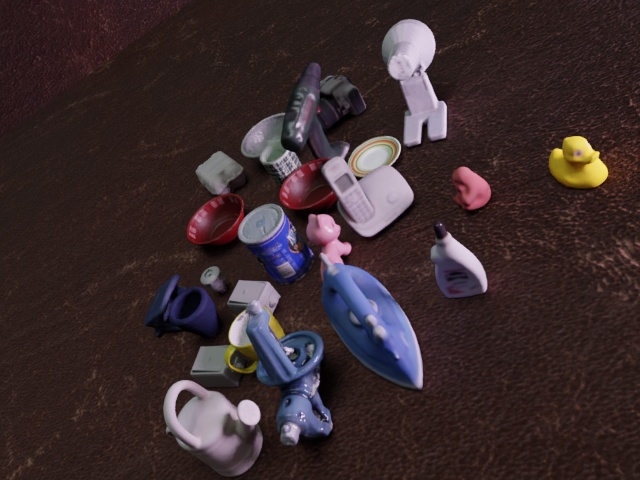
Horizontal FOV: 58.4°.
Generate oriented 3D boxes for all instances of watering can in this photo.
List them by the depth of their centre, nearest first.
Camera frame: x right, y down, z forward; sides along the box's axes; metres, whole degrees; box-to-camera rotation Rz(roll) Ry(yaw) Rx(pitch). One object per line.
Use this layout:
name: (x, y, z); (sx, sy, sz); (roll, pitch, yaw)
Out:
watering can: (-0.174, 0.291, 0.914); (0.173, 0.195, 0.100); (-30, 40, 6)

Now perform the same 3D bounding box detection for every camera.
camera: (0.023, -0.361, 1.494); (0.137, 0.101, 0.142); (-42, 41, -9)

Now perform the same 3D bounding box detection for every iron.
iron: (0.077, 0.125, 0.949); (0.118, 0.142, 0.257); (-37, 40, -3)

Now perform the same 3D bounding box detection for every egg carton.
egg carton: (-0.266, -0.175, 1.529); (0.107, 0.070, 0.149); (-42, 41, -9)

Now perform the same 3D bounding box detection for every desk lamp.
desk lamp: (0.209, -0.357, 1.277); (0.117, 0.214, 0.203); (-13, 45, 23)

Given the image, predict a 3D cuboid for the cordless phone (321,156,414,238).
cordless phone: (0.091, -0.109, 1.136); (0.147, 0.186, 0.093); (-40, 40, -7)

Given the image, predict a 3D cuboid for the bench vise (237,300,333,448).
bench vise: (-0.046, 0.202, 0.896); (0.121, 0.220, 0.207); (-31, 40, 4)

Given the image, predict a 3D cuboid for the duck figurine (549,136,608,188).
duck figurine: (0.449, -0.146, 1.009); (0.077, 0.086, 0.104); (-42, 41, -9)

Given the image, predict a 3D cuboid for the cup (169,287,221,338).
cup: (-0.253, 0.151, 1.181); (0.092, 0.095, 0.117); (-39, 40, -5)

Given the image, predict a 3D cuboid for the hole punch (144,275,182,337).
hole punch: (-0.337, 0.142, 1.250); (0.100, 0.091, 0.108); (-11, 46, 25)

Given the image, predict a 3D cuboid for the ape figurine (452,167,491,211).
ape figurine: (0.276, -0.102, 1.077); (0.076, 0.092, 0.078); (-7, 47, 29)

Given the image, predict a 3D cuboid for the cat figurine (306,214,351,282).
cat figurine: (0.010, 0.004, 1.131); (0.067, 0.118, 0.127); (-19, 43, 18)

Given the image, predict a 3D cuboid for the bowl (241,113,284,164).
bowl: (-0.119, -0.253, 1.504); (0.167, 0.075, 0.167); (-18, 43, 18)

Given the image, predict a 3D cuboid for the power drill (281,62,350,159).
power drill: (-0.011, -0.269, 1.342); (0.075, 0.209, 0.230); (-3, 49, 32)

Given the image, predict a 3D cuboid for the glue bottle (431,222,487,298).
glue bottle: (0.213, 0.030, 0.926); (0.078, 0.174, 0.037); (-14, 44, 23)
